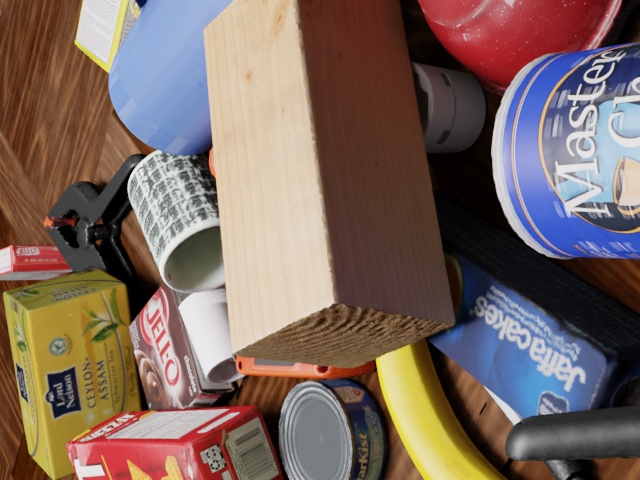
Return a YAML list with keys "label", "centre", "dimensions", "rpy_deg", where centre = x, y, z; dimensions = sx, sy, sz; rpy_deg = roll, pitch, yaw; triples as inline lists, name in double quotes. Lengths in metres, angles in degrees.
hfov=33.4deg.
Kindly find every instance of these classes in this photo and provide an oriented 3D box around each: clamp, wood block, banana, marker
- label: "clamp"
  centre: [0.170, 0.087, 0.481]
  dimensions: [0.120, 0.039, 0.172]
  rpy_deg: [38, 113, -1]
- label: "wood block"
  centre: [0.000, -0.041, 0.605]
  dimensions: [0.090, 0.090, 0.206]
  rpy_deg: [-30, 59, 43]
- label: "clamp"
  centre: [-0.212, -0.017, 1.035]
  dimensions: [0.210, 0.036, 0.164]
  rpy_deg: [23, 112, 50]
- label: "banana"
  centre: [0.078, 0.111, 0.653]
  dimensions: [0.070, 0.037, 0.198]
  rpy_deg: [-52, 51, 19]
- label: "marker"
  centre: [0.114, 0.095, 0.615]
  dimensions: [0.121, 0.020, 0.020]
  rpy_deg: [54, 131, 38]

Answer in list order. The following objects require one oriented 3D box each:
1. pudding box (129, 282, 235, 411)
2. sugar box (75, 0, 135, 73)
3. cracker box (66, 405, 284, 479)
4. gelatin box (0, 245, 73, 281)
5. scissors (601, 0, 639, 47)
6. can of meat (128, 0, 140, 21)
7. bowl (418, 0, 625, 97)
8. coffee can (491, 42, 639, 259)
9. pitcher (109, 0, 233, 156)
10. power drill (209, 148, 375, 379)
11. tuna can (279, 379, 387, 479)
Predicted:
- label: "pudding box"
  centre: [-0.121, 0.100, 0.914]
  dimensions: [0.090, 0.039, 0.113]
  rpy_deg: [-48, 54, 43]
- label: "sugar box"
  centre: [-0.174, -0.247, 0.975]
  dimensions: [0.093, 0.048, 0.176]
  rpy_deg: [40, 118, 45]
- label: "cracker box"
  centre: [-0.102, 0.219, 0.832]
  dimensions: [0.214, 0.071, 0.164]
  rpy_deg: [-14, 97, 52]
- label: "gelatin box"
  centre: [-0.310, 0.024, 1.139]
  dimensions: [0.089, 0.073, 0.030]
  rpy_deg: [-15, 78, 53]
- label: "scissors"
  centre: [0.163, -0.114, 0.548]
  dimensions: [0.096, 0.016, 0.202]
  rpy_deg: [28, 113, 50]
- label: "can of meat"
  centre: [-0.118, -0.208, 0.892]
  dimensions: [0.102, 0.057, 0.084]
  rpy_deg: [-51, 49, 40]
- label: "bowl"
  centre: [0.098, -0.160, 0.585]
  dimensions: [0.162, 0.055, 0.162]
  rpy_deg: [-3, 86, 60]
- label: "coffee can"
  centre: [0.163, -0.041, 0.477]
  dimensions: [0.141, 0.102, 0.103]
  rpy_deg: [1, 92, 53]
- label: "pitcher"
  centre: [-0.069, -0.164, 0.759]
  dimensions: [0.243, 0.144, 0.149]
  rpy_deg: [-36, 66, 51]
- label: "power drill"
  centre: [-0.005, 0.001, 0.743]
  dimensions: [0.185, 0.057, 0.187]
  rpy_deg: [-7, 83, 48]
- label: "tuna can"
  centre: [0.008, 0.140, 0.746]
  dimensions: [0.086, 0.033, 0.086]
  rpy_deg: [1, 92, 53]
